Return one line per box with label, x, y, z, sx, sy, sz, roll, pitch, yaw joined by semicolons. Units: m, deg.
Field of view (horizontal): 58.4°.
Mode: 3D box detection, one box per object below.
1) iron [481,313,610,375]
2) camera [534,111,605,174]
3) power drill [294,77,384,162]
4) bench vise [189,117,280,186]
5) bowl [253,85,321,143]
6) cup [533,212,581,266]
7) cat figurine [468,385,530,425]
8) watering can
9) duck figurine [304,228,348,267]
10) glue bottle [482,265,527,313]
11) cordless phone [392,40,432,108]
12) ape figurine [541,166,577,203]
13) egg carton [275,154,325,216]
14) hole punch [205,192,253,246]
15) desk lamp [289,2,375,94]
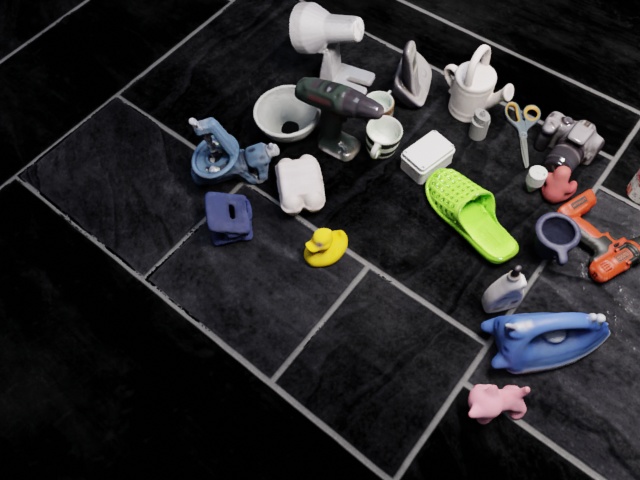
iron;0.451;0.172;1.094;0.258;0.141;0.118;-9;61;-2
camera;0.564;-0.217;1.328;0.143;0.101;0.137;35;68;20
power drill;0.047;-0.281;1.328;0.229;0.208;0.076;30;67;18
bench vise;-0.206;-0.215;1.297;0.207;0.220;0.121;-23;62;-10
bowl;-0.078;-0.299;1.421;0.167;0.075;0.167;-1;61;2
cup;0.492;0.014;1.207;0.091;0.095;0.117;-1;61;2
cat figurine;0.322;0.292;1.047;0.128;0.118;0.067;-12;61;-3
watering can;0.379;-0.381;1.375;0.172;0.194;0.101;14;63;11
duck figurine;0.011;0.004;1.241;0.105;0.086;0.077;-29;63;-13
glue bottle;0.370;0.092;1.124;0.078;0.173;0.037;-11;61;-3
cordless phone;0.232;-0.435;1.417;0.094;0.185;0.147;11;62;9
ape figurine;0.538;-0.131;1.286;0.077;0.092;0.076;39;70;21
egg carton;-0.045;-0.128;1.327;0.107;0.069;0.150;-10;61;-3
hole punch;-0.203;-0.056;1.282;0.101;0.091;0.108;-11;61;-3
desk lamp;0.034;-0.482;1.437;0.203;0.214;0.118;20;64;14
